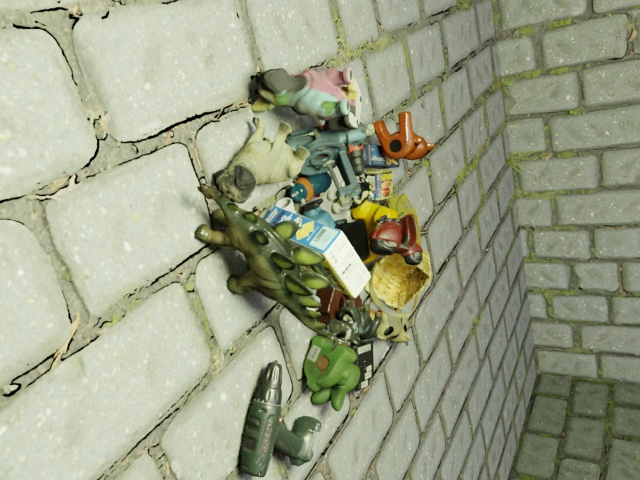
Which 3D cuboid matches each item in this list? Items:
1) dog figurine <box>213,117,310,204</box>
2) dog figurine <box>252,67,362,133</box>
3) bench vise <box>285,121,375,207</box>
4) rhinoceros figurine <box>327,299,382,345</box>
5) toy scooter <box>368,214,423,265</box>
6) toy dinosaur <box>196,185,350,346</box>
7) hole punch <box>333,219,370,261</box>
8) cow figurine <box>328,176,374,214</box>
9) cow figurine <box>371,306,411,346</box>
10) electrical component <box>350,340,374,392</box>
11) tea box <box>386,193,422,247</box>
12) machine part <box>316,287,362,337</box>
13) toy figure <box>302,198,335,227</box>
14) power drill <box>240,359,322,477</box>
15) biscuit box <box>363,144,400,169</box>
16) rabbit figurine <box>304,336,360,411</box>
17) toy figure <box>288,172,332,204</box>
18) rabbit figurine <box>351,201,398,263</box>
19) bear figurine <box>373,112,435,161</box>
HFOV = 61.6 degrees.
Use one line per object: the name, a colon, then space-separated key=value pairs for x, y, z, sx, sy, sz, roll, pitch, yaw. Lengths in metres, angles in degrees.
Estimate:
dog figurine: x=-0.123 y=-0.133 z=1.108 sx=0.172 sy=0.121 sz=0.190 roll=48 pitch=66 yaw=-42
dog figurine: x=-0.032 y=-0.301 z=1.141 sx=0.191 sy=0.219 sz=0.108 roll=33 pitch=64 yaw=-73
bench vise: x=0.040 y=-0.184 z=1.223 sx=0.224 sy=0.128 sz=0.241 roll=-10 pitch=65 yaw=-23
rhinoceros figurine: x=0.084 y=0.209 z=1.339 sx=0.190 sy=0.073 sz=0.112 roll=22 pitch=85 yaw=-57
toy scooter: x=0.204 y=-0.016 z=1.408 sx=0.184 sy=0.075 sz=0.135 roll=18 pitch=72 yaw=-34
toy dinosaur: x=-0.088 y=0.062 z=1.051 sx=0.470 sy=0.199 sz=0.105 roll=57 pitch=48 yaw=-37
hole punch: x=0.054 y=0.005 z=1.390 sx=0.116 sy=0.092 sz=0.142 roll=-12 pitch=104 yaw=-27
cow figurine: x=0.100 y=-0.130 z=1.435 sx=0.167 sy=0.098 sz=0.068 roll=-40 pitch=116 yaw=-50
cow figurine: x=0.215 y=0.262 z=1.620 sx=0.195 sy=0.086 sz=0.127 roll=5 pitch=82 yaw=-58
electrical component: x=0.098 y=0.342 z=1.463 sx=0.115 sy=0.058 sz=0.134 roll=3 pitch=87 yaw=-55
tea box: x=0.257 y=-0.048 z=1.638 sx=0.169 sy=0.068 sz=0.098 roll=71 pitch=-2 yaw=-51
machine part: x=0.049 y=0.169 z=1.390 sx=0.179 sy=0.056 sz=0.179 roll=-3 pitch=94 yaw=-57
toy figure: x=-0.001 y=-0.005 z=1.295 sx=0.082 sy=0.089 sz=0.180 roll=-27 pitch=104 yaw=-42
power drill: x=-0.079 y=0.398 z=1.168 sx=0.207 sy=0.086 sz=0.232 roll=47 pitch=53 yaw=-51
biscuit box: x=0.166 y=-0.242 z=1.571 sx=0.202 sy=0.059 sz=0.062 roll=-9 pitch=97 yaw=-57
rabbit figurine: x=0.045 y=0.336 z=1.322 sx=0.170 sy=0.121 sz=0.159 roll=39 pitch=64 yaw=-47
toy figure: x=-0.028 y=-0.121 z=1.271 sx=0.154 sy=0.064 sz=0.057 roll=-33 pitch=155 yaw=-47
rabbit figurine: x=0.148 y=-0.017 z=1.521 sx=0.162 sy=0.122 sz=0.173 roll=18 pitch=88 yaw=-65
bear figurine: x=0.248 y=-0.291 z=1.541 sx=0.196 sy=0.120 sz=0.131 roll=-23 pitch=97 yaw=-58
